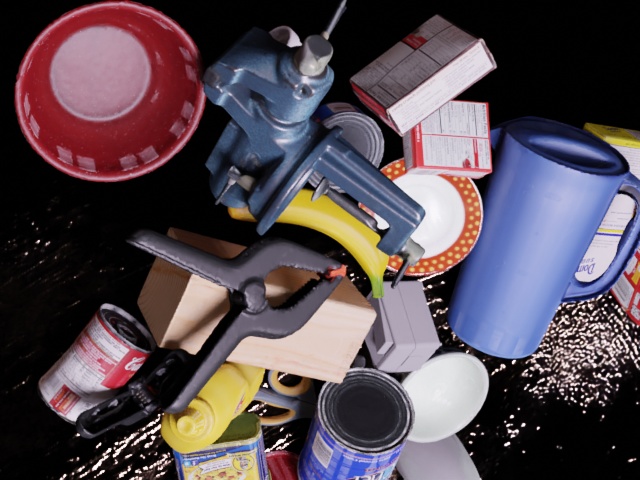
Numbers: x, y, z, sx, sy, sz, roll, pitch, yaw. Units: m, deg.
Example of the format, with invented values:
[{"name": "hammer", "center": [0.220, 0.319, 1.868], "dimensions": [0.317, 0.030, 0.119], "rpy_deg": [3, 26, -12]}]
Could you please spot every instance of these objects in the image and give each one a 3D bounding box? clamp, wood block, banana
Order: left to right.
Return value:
[{"name": "clamp", "center": [-0.176, 0.154, 1.024], "dimensions": [0.120, 0.039, 0.171], "rpy_deg": [-27, 169, -14]}, {"name": "clamp", "center": [-0.069, 0.061, 0.964], "dimensions": [0.209, 0.036, 0.164], "rpy_deg": [-7, 97, -31]}, {"name": "wood block", "center": [-0.062, 0.067, 1.058], "dimensions": [0.205, 0.091, 0.090], "rpy_deg": [16, 109, -30]}, {"name": "banana", "center": [0.001, -0.013, 1.061], "dimensions": [0.197, 0.037, 0.069], "rpy_deg": [29, 64, -25]}]

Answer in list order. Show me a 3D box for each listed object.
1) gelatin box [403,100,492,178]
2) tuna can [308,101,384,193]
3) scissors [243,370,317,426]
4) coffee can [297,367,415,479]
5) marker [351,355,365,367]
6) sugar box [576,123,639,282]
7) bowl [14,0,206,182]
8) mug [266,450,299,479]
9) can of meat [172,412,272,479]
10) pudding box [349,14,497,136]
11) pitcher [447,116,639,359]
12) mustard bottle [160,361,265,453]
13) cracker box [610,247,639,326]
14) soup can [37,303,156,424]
[{"name": "gelatin box", "center": [0.126, -0.101, 1.060], "dimensions": [0.089, 0.030, 0.073], "rpy_deg": [1, 79, -23]}, {"name": "tuna can", "center": [0.017, -0.090, 1.038], "dimensions": [0.086, 0.034, 0.086], "rpy_deg": [-11, 122, -18]}, {"name": "scissors", "center": [0.005, 0.178, 1.199], "dimensions": [0.201, 0.016, 0.096], "rpy_deg": [9, 116, -28]}, {"name": "coffee can", "center": [0.036, 0.216, 1.139], "dimensions": [0.102, 0.103, 0.140], "rpy_deg": [-10, 144, -19]}, {"name": "marker", "center": [-0.004, 0.125, 1.163], "dimensions": [0.120, 0.020, 0.020], "rpy_deg": [15, 111, -31]}, {"name": "sugar box", "center": [0.307, -0.039, 1.193], "dimensions": [0.093, 0.048, 0.176], "rpy_deg": [5, 119, -29]}, {"name": "bowl", "center": [-0.181, -0.133, 0.910], "dimensions": [0.162, 0.055, 0.162], "rpy_deg": [-11, 122, -18]}, {"name": "mug", "center": [-0.053, 0.297, 1.202], "dimensions": [0.117, 0.082, 0.093], "rpy_deg": [19, 109, -32]}, {"name": "can of meat", "center": [-0.107, 0.237, 1.150], "dimensions": [0.102, 0.057, 0.084], "rpy_deg": [-8, 120, -4]}, {"name": "pudding box", "center": [0.094, -0.156, 1.000], "dimensions": [0.113, 0.090, 0.039], "rpy_deg": [-38, 126, 0]}, {"name": "pitcher", "center": [0.229, 0.006, 1.125], "dimensions": [0.144, 0.149, 0.243], "rpy_deg": [3, 120, -25]}, {"name": "mustard bottle", "center": [-0.109, 0.160, 1.036], "dimensions": [0.096, 0.191, 0.058], "rpy_deg": [-44, 87, 6]}, {"name": "cracker box", "center": [0.459, 0.001, 1.239], "dimensions": [0.213, 0.072, 0.164], "rpy_deg": [-19, 144, -13]}, {"name": "soup can", "center": [-0.217, 0.121, 1.034], "dimensions": [0.068, 0.068, 0.102], "rpy_deg": [35, 100, -35]}]
